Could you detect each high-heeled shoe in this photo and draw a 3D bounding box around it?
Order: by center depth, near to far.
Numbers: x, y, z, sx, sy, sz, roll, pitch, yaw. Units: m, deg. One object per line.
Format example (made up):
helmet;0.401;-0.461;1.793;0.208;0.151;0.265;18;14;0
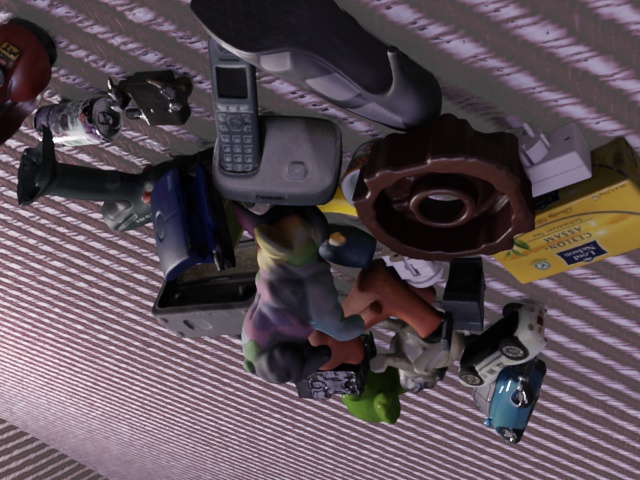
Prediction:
high-heeled shoe;0.001;-0.174;0.528;0.249;0.086;0.145;25;176;19

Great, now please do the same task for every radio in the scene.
radio;-0.145;0.075;0.826;0.230;0.131;0.073;-10;136;33

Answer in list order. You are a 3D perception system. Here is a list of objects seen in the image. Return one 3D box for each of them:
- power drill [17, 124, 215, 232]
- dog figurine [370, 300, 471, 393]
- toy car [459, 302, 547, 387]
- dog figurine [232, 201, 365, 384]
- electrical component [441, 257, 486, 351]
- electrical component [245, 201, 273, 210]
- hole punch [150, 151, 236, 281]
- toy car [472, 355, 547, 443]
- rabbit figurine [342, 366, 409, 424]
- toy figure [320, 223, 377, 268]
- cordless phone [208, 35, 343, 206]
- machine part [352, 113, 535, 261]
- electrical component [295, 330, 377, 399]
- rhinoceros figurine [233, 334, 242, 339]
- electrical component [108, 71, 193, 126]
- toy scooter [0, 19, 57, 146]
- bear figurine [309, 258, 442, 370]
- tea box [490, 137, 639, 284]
power drill;-0.253;-0.080;0.675;0.207;0.086;0.232;2;161;-46
dog figurine;0.184;0.177;0.861;0.172;0.121;0.190;-8;150;35
toy car;0.267;0.161;0.805;0.056;0.073;0.201;23;143;-3
dog figurine;-0.053;0.056;0.654;0.219;0.191;0.109;56;174;-36
electrical component;0.190;0.088;0.710;0.048;0.119;0.074;-1;136;22
electrical component;-0.072;-0.070;0.703;0.063;0.021;0.094;17;143;2
hole punch;-0.154;-0.018;0.624;0.092;0.142;0.115;-10;166;-7
toy car;0.302;0.248;0.882;0.103;0.109;0.161;19;138;29
rabbit figurine;0.066;0.228;0.972;0.159;0.121;0.170;-8;117;40
toy figure;-0.002;0.000;0.733;0.155;0.058;0.064;15;137;13
cordless phone;-0.049;-0.132;0.581;0.147;0.089;0.184;5;120;13
machine part;0.123;-0.044;0.537;0.179;0.056;0.179;8;147;5
electrical component;0.014;0.195;0.854;0.134;0.115;0.058;-4;112;23
rhinoceros figurine;-0.076;0.127;0.890;0.190;0.112;0.073;-7;111;10
electrical component;-0.194;-0.162;0.620;0.102;0.045;0.078;8;140;14
toy scooter;-0.378;-0.164;0.622;0.075;0.135;0.184;36;138;-19
bear figurine;0.063;0.127;0.768;0.132;0.120;0.195;33;106;-5
tea box;0.267;-0.024;0.579;0.098;0.068;0.170;37;138;-22
